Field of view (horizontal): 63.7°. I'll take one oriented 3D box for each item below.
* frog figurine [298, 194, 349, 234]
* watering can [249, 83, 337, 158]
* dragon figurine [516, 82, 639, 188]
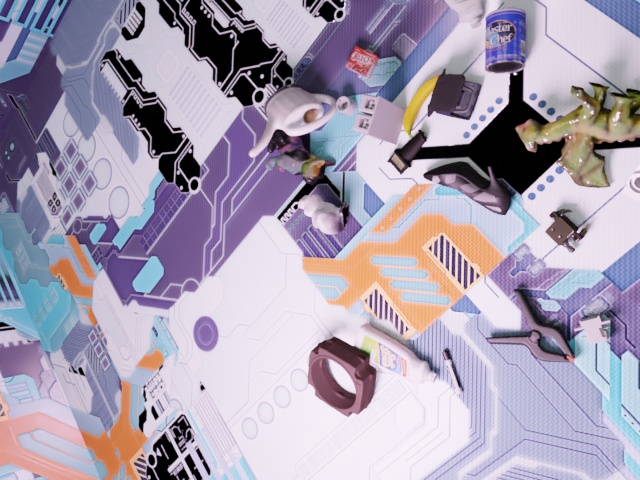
[{"bbox_3d":[0.005,-0.081,1.614,0.159,0.120,0.140,6,31,14],"label":"frog figurine"},{"bbox_3d":[-0.112,-0.395,1.660,0.350,0.101,0.228,-30,48,-14],"label":"watering can"},{"bbox_3d":[0.685,-0.240,1.234,0.412,0.238,0.124,20,27,18],"label":"dragon figurine"}]
